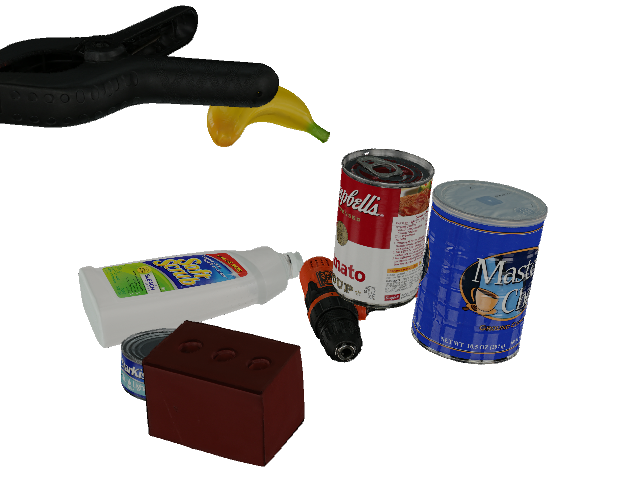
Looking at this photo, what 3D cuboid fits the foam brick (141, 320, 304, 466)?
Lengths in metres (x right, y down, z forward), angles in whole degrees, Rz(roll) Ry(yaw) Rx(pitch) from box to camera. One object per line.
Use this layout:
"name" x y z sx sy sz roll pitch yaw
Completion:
"foam brick" -0.054 0.086 0.608 0.078 0.051 0.052 10 27 21

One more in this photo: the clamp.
"clamp" -0.121 -0.101 0.610 0.171 0.039 0.120 -7 28 -21

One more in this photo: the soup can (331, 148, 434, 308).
"soup can" 0.045 -0.009 0.795 0.068 0.102 0.068 4 26 -2

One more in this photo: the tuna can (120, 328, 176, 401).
"tuna can" -0.116 0.100 0.851 0.086 0.034 0.086 4 14 -1

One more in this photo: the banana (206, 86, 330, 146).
"banana" -0.056 -0.116 0.967 0.070 0.037 0.197 37 22 19

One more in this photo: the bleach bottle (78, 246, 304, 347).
"bleach bottle" -0.142 0.050 1.228 0.250 0.068 0.103 -13 36 -20

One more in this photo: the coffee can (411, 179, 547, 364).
"coffee can" 0.143 0.027 0.975 0.103 0.140 0.103 6 22 -3

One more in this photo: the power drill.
"power drill" 0.077 0.066 1.157 0.187 0.057 0.184 -5 28 -9
